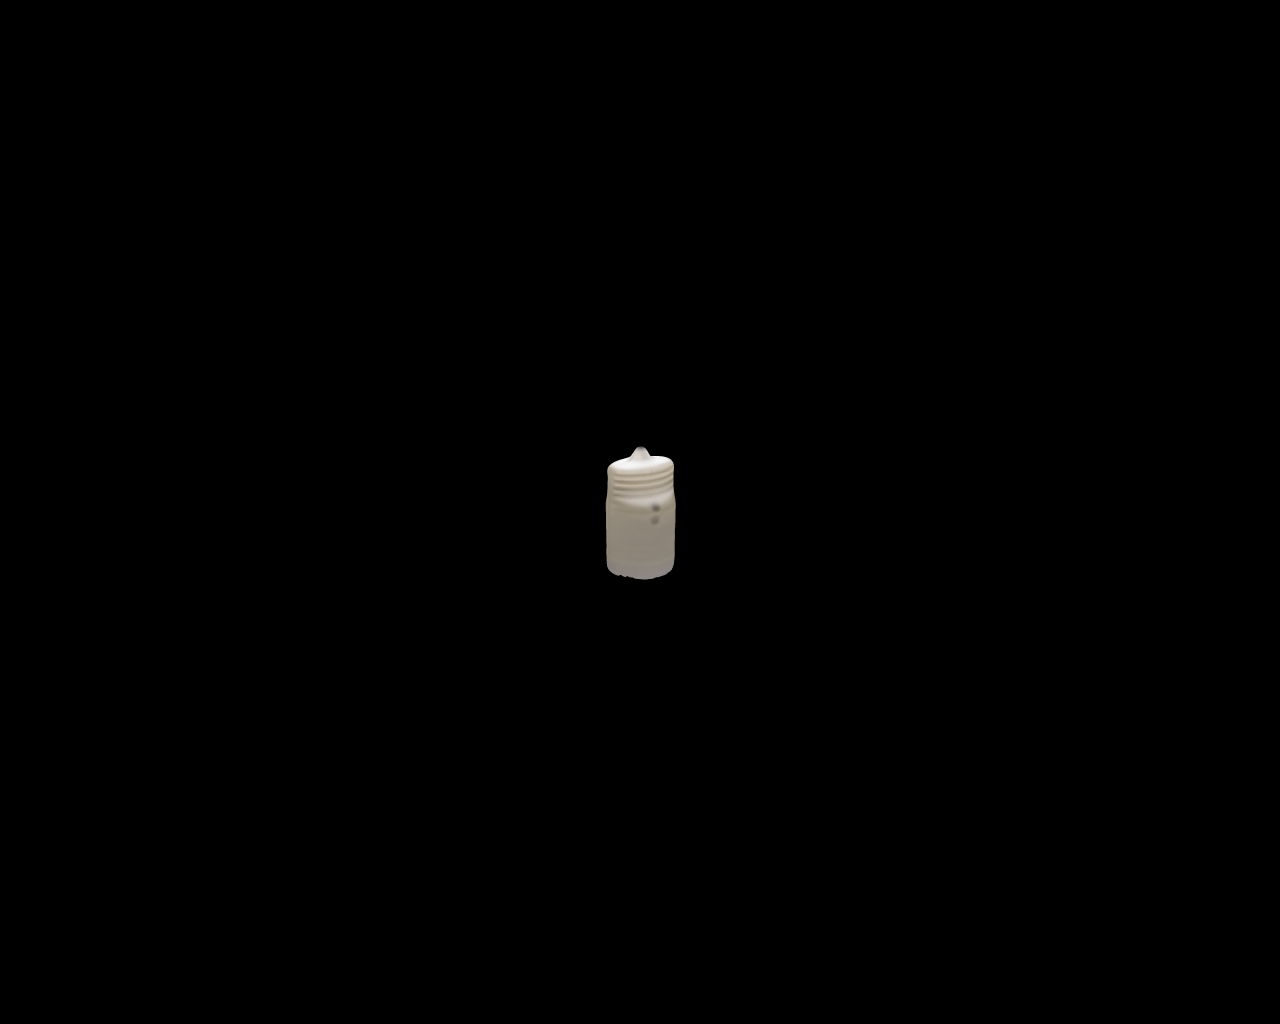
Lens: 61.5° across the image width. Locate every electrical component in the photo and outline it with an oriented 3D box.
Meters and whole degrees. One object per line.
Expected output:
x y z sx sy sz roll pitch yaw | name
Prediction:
0.001 -0.003 0.650 0.043 0.080 0.043 0 20 0 | electrical component
